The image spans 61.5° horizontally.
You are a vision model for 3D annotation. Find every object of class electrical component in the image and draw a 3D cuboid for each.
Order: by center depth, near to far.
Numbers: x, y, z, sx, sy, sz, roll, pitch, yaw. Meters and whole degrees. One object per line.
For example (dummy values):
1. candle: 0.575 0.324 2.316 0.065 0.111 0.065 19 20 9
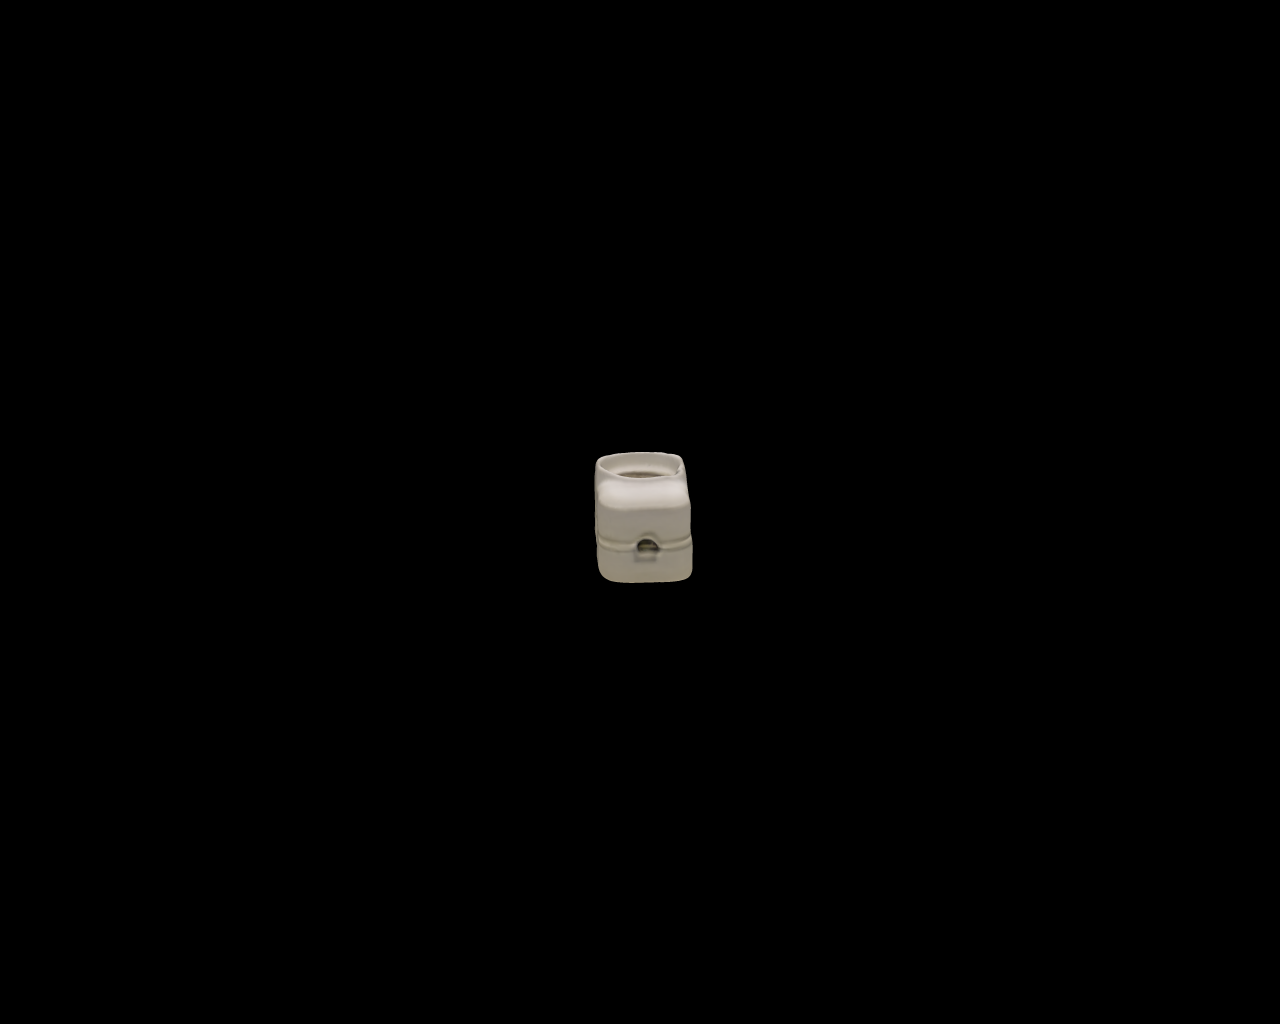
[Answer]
1. electrical component: 0.001 -0.003 0.650 0.054 0.059 0.095 -1 20 -3
